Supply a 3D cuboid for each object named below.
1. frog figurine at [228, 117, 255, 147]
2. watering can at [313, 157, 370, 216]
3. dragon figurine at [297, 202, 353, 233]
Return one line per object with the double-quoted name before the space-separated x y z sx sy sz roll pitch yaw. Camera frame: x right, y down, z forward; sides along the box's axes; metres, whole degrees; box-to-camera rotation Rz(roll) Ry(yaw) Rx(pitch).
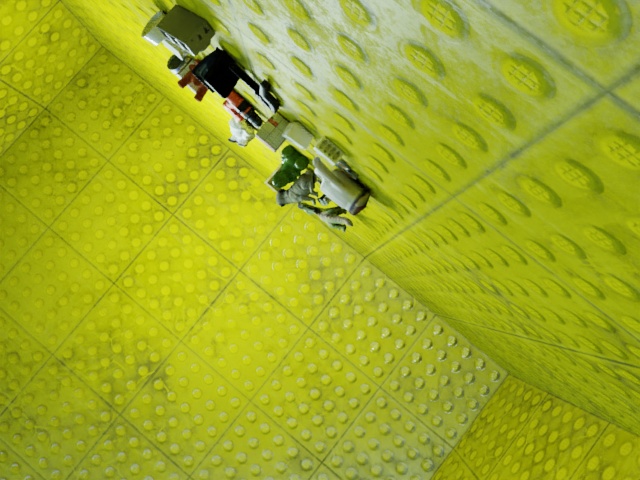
"frog figurine" -0.358 -0.518 2.341 0.140 0.123 0.155 46 144 40
"watering can" 0.068 -0.186 1.783 0.225 0.104 0.346 38 -179 8
"dragon figurine" 0.007 -0.122 2.426 0.242 0.122 0.411 13 -177 -11
